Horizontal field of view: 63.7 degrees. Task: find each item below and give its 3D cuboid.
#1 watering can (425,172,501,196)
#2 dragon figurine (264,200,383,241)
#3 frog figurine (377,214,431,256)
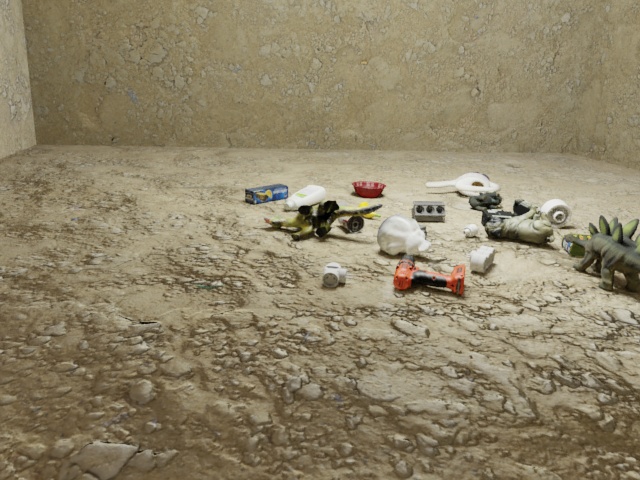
[{"bbox_3d":[0.700,-0.273,2.511,0.348,0.103,0.227,7,17,17],"label":"watering can"},{"bbox_3d":[0.006,-0.091,1.815,0.410,0.121,0.245,-9,11,-2],"label":"dragon figurine"},{"bbox_3d":[0.262,-0.003,1.615,0.138,0.120,0.161,-38,41,-14],"label":"frog figurine"}]
